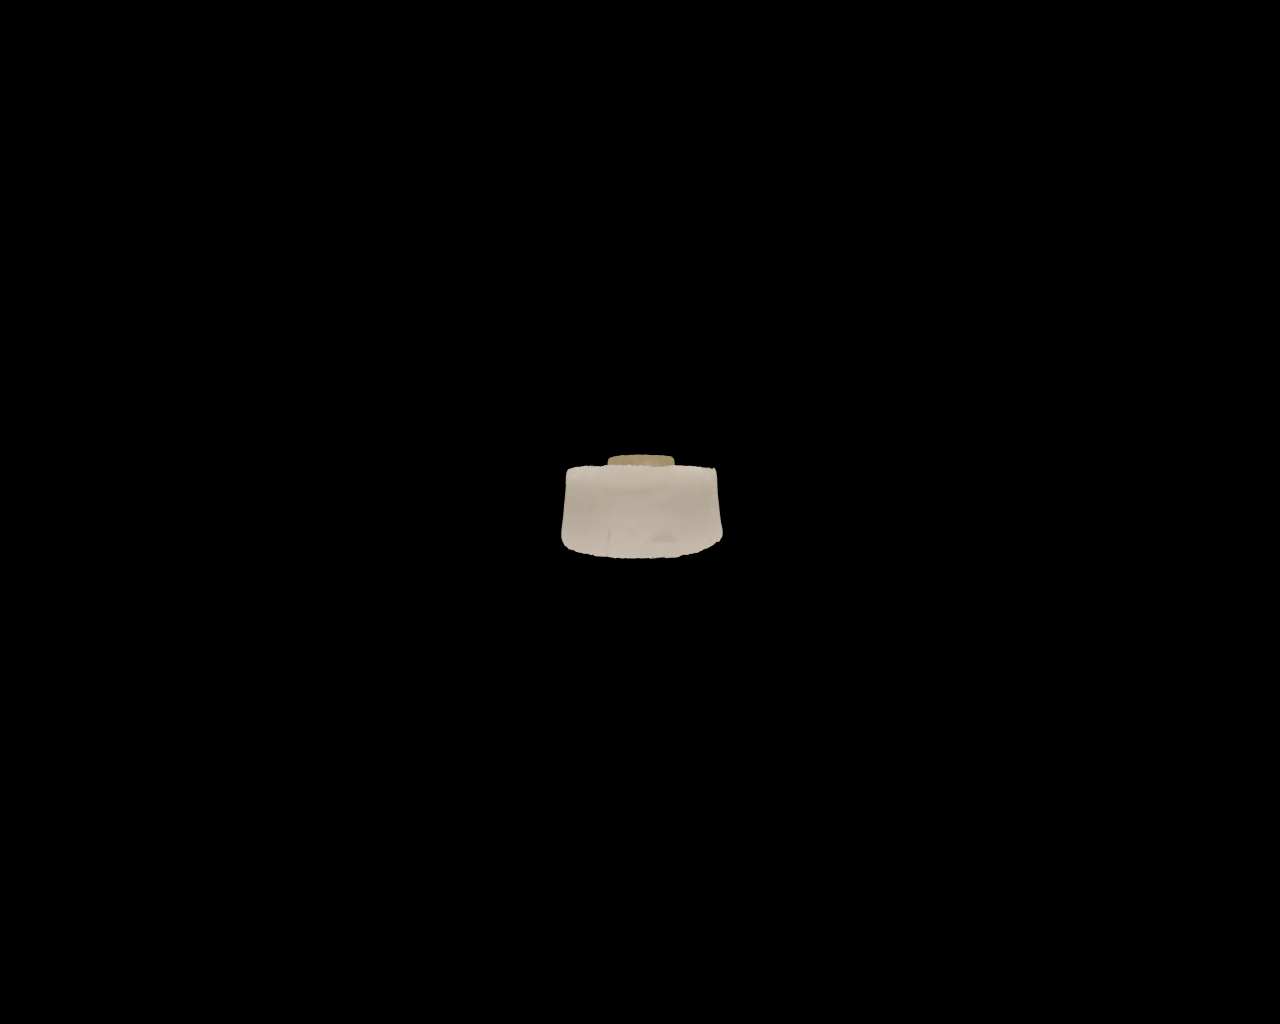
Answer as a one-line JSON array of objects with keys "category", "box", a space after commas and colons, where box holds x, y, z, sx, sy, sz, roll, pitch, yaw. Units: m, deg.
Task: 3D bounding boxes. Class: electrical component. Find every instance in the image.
[{"category": "electrical component", "box": [0.001, -0.003, 0.650, 0.099, 0.064, 0.099, 0, 0, 0]}]
